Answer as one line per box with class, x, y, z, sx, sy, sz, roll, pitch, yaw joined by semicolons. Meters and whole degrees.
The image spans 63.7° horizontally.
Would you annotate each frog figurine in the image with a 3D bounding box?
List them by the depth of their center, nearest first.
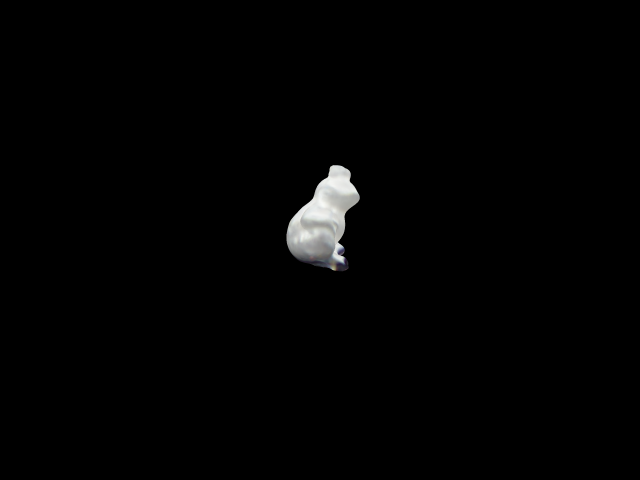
frog figurine;0.003;-0.043;0.850;0.123;0.157;0.139;4;17;14
